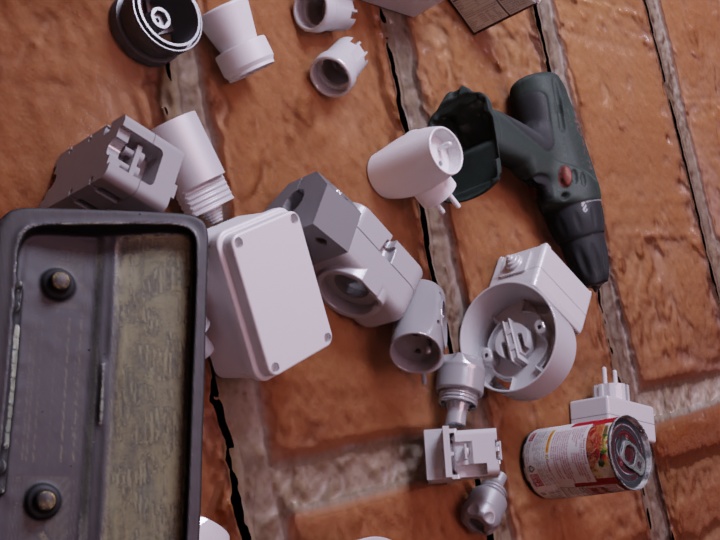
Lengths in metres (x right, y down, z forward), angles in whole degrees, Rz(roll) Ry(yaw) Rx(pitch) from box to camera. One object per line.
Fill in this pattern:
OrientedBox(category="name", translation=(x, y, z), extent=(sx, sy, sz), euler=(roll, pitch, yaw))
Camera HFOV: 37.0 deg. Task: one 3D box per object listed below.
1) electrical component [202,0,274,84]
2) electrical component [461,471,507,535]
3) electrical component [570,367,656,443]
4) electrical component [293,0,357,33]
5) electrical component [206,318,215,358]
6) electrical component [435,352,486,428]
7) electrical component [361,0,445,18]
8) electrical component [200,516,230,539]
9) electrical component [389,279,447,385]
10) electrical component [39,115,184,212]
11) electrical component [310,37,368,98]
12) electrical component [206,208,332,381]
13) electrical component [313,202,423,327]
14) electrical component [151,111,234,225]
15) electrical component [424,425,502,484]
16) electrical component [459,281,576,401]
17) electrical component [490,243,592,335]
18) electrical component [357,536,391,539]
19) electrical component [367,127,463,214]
OrientedBox(category="electrical component", translation=(-0.098, -0.183, 0.859), extent=(0.045, 0.045, 0.055), euler=(-34, 101, -45))
OrientedBox(category="electrical component", translation=(0.114, 0.202, 0.947), extent=(0.035, 0.035, 0.061), euler=(55, 43, -16))
OrientedBox(category="electrical component", translation=(0.258, 0.137, 1.101), extent=(0.083, 0.047, 0.075), euler=(17, 65, -40))
OrientedBox(category="electrical component", translation=(-0.030, -0.229, 0.948), extent=(0.046, 0.040, 0.040), euler=(-11, 85, -52))
OrientedBox(category="electrical component", translation=(-0.127, 0.037, 0.758), extent=(0.062, 0.048, 0.048), euler=(57, 45, -24))
OrientedBox(category="electrical component", translation=(0.087, 0.107, 0.946), extent=(0.043, 0.043, 0.062), euler=(28, 59, -35))
OrientedBox(category="electrical component", translation=(0.026, -0.294, 0.987), extent=(0.150, 0.089, 0.061), euler=(5, 73, -44))
OrientedBox(category="electrical component", translation=(-0.132, 0.193, 0.699), extent=(0.079, 0.044, 0.077), euler=(41, 51, -28))
OrientedBox(category="electrical component", translation=(0.052, 0.062, 0.920), extent=(0.077, 0.044, 0.079), euler=(-79, 163, -55))
OrientedBox(category="electrical component", translation=(-0.163, -0.056, 0.719), extent=(0.056, 0.089, 0.050), euler=(32, 56, -33))
OrientedBox(category="electrical component", translation=(-0.017, -0.179, 0.943), extent=(0.040, 0.040, 0.046), euler=(53, 41, -18))
OrientedBox(category="electrical component", translation=(-0.075, 0.018, 0.792), extent=(0.078, 0.057, 0.113), euler=(-27, 107, -46))
OrientedBox(category="electrical component", translation=(0.000, 0.000, 0.888), extent=(0.095, 0.054, 0.059), euler=(47, 49, -23))
OrientedBox(category="electrical component", translation=(-0.124, -0.072, 0.797), extent=(0.043, 0.043, 0.081), euler=(-33, 100, -45))
OrientedBox(category="electrical component", translation=(0.087, 0.155, 0.905), extent=(0.081, 0.064, 0.042), euler=(70, 16, -74))
OrientedBox(category="electrical component", translation=(0.144, 0.067, 0.979), extent=(0.064, 0.099, 0.099), euler=(34, 55, -40))
OrientedBox(category="electrical component", translation=(0.169, 0.023, 1.041), extent=(0.096, 0.062, 0.061), euler=(44, 50, -26))
OrientedBox(category="electrical component", translation=(-0.007, 0.253, 0.791), extent=(0.108, 0.060, 0.108), euler=(17, 65, -40))
OrientedBox(category="electrical component", translation=(0.059, -0.082, 0.958), extent=(0.079, 0.077, 0.044), euler=(50, 48, -22))
